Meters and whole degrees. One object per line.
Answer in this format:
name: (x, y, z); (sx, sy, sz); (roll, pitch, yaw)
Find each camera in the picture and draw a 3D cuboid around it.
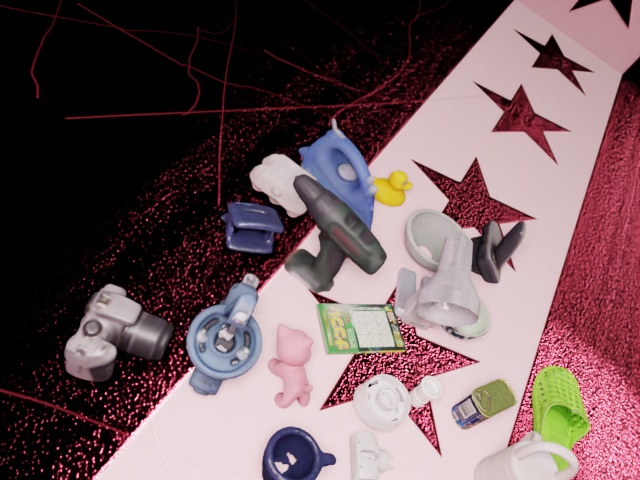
camera: (-0.310, 0.151, 0.909); (0.137, 0.100, 0.143); (23, 48, -10)

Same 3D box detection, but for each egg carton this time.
egg carton: (-0.077, -0.121, 1.262); (0.150, 0.069, 0.107); (36, 47, 3)

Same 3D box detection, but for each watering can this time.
watering can: (0.365, 0.409, 0.994); (0.101, 0.194, 0.173); (17, 49, -14)

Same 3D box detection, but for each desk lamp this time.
desk lamp: (0.236, 0.098, 1.156); (0.118, 0.213, 0.203); (21, 48, -11)

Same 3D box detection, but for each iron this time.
iron: (0.067, -0.148, 1.308); (0.119, 0.141, 0.258); (-21, 67, -37)

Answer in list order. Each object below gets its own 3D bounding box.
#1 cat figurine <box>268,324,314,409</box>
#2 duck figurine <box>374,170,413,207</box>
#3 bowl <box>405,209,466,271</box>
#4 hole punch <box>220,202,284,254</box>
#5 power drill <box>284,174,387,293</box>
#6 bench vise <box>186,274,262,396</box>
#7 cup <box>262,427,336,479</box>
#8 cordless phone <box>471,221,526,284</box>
cat figurine: (-0.041, 0.212, 0.989); (0.067, 0.117, 0.127); (-3, 56, -29)
duck figurine: (0.175, -0.136, 1.393); (0.105, 0.086, 0.077); (20, 48, -13)
bowl: (0.260, 0.013, 1.329); (0.168, 0.074, 0.167); (14, 50, -17)
hole punch: (-0.136, -0.037, 1.152); (0.109, 0.091, 0.101); (6, 53, -23)
power drill: (0.010, 0.004, 1.115); (0.229, 0.208, 0.076); (37, 47, 4)
bench vise: (-0.148, 0.124, 0.932); (0.122, 0.219, 0.207); (11, 51, -19)
cup: (-0.042, 0.352, 0.896); (0.118, 0.095, 0.091); (10, 51, -21)
cordless phone: (0.434, 0.001, 1.354); (0.094, 0.185, 0.147); (25, 48, -8)
